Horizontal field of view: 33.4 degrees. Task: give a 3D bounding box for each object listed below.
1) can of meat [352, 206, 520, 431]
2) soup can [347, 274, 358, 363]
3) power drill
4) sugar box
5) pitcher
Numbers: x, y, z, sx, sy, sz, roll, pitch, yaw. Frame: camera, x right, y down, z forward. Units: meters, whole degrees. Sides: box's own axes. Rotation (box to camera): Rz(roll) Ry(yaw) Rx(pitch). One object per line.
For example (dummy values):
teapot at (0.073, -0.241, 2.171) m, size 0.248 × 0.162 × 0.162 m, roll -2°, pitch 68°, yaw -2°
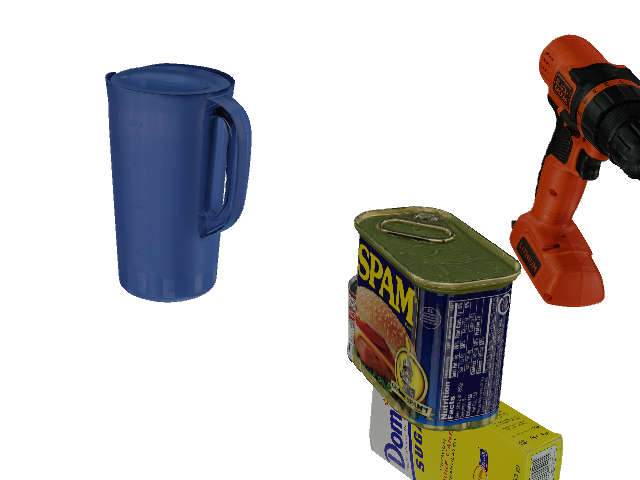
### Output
can of meat at (0.055, 0.039, 0.550) m, size 0.057 × 0.084 × 0.102 m, roll -7°, pitch 23°, yaw -20°
soup can at (0.066, 0.098, 1.305) m, size 0.068 × 0.102 × 0.068 m, roll 0°, pitch 29°, yaw 0°
power drill at (0.206, -0.044, 0.824) m, size 0.057 × 0.188 × 0.184 m, roll 1°, pitch 34°, yaw -10°
sugar box at (0.109, 0.161, 0.844) m, size 0.048 × 0.093 × 0.176 m, roll -13°, pitch 25°, yaw -36°
pitcher at (-0.153, -0.059, 1.134) m, size 0.145 × 0.243 × 0.149 m, roll 0°, pitch 22°, yaw -9°
